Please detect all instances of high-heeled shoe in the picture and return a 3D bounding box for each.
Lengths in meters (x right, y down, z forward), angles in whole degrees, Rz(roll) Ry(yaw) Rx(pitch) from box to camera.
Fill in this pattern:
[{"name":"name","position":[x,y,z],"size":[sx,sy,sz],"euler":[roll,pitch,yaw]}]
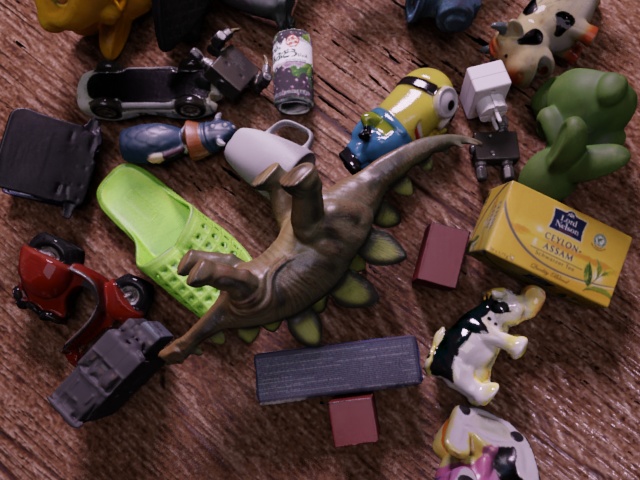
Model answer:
[{"name":"high-heeled shoe","position":[-0.203,-0.381,0.707],"size":[0.145,0.086,0.248],"euler":[29,102,37]}]

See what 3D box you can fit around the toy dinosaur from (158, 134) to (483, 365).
[{"name":"toy dinosaur","position":[-0.001,-0.002,0.644],"size":[0.471,0.105,0.198],"euler":[-42,119,0]}]

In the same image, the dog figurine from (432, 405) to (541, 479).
[{"name":"dog figurine","position":[0.157,0.328,0.622],"size":[0.108,0.191,0.219],"euler":[20,116,2]}]

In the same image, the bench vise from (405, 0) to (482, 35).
[{"name":"bench vise","position":[0.128,-0.390,0.728],"size":[0.241,0.129,0.223],"euler":[5,82,-5]}]

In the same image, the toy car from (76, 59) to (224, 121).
[{"name":"toy car","position":[-0.233,-0.205,0.744],"size":[0.202,0.056,0.073],"euler":[-1,74,0]}]

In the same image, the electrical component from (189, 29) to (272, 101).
[{"name":"electrical component","position":[-0.115,-0.237,0.727],"size":[0.102,0.045,0.078],"euler":[44,47,-12]}]

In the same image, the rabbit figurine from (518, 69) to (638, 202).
[{"name":"rabbit figurine","position":[0.321,-0.114,0.673],"size":[0.121,0.159,0.170],"euler":[27,98,-4]}]

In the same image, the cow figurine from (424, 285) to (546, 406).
[{"name":"cow figurine","position":[0.205,0.114,0.670],"size":[0.098,0.068,0.167],"euler":[32,82,13]}]

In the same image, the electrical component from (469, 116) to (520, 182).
[{"name":"electrical component","position":[0.235,-0.123,0.727],"size":[0.063,0.021,0.094],"euler":[0,75,3]}]

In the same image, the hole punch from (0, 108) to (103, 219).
[{"name":"hole punch","position":[-0.365,-0.104,0.725],"size":[0.116,0.092,0.142],"euler":[17,78,-25]}]

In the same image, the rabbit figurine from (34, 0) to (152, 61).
[{"name":"rabbit figurine","position":[-0.286,-0.329,0.728],"size":[0.122,0.173,0.162],"euler":[37,128,8]}]

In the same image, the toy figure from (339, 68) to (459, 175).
[{"name":"toy figure","position":[0.102,-0.154,0.710],"size":[0.180,0.082,0.089],"euler":[-38,84,-2]}]

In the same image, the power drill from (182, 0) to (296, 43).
[{"name":"power drill","position":[-0.121,-0.385,0.757],"size":[0.207,0.086,0.232],"euler":[15,83,1]}]

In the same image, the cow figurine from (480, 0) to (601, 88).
[{"name":"cow figurine","position":[0.303,-0.292,0.723],"size":[0.127,0.085,0.195],"euler":[25,79,7]}]

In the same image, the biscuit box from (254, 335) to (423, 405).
[{"name":"biscuit box","position":[0.023,0.160,0.670],"size":[0.203,0.059,0.062],"euler":[-7,80,1]}]

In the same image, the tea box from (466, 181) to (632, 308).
[{"name":"tea box","position":[0.282,0.008,0.669],"size":[0.170,0.068,0.098],"euler":[23,82,-4]}]

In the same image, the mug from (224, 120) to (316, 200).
[{"name":"mug","position":[-0.065,-0.112,0.710],"size":[0.107,0.080,0.109],"euler":[29,87,14]}]

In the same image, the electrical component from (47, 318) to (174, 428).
[{"name":"electrical component","position":[-0.244,0.154,0.653],"size":[0.058,0.115,0.134],"euler":[43,86,6]}]

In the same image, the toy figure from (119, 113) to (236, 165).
[{"name":"toy figure","position":[-0.190,-0.136,0.730],"size":[0.155,0.058,0.064],"euler":[-6,86,-3]}]

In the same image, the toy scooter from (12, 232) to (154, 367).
[{"name":"toy scooter","position":[-0.319,0.081,0.691],"size":[0.184,0.075,0.135],"euler":[27,84,1]}]
